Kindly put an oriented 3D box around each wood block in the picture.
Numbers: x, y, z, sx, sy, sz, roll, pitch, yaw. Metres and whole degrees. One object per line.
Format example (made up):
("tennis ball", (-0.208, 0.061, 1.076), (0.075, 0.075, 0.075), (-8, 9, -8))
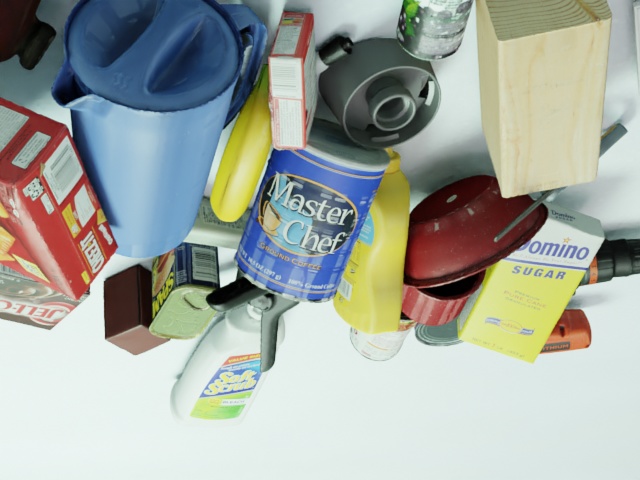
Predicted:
("wood block", (0.186, -0.137, 0.901), (0.090, 0.091, 0.206), (-11, 146, 4))

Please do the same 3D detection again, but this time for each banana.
("banana", (-0.067, -0.064, 0.940), (0.037, 0.069, 0.198), (26, 141, 0))

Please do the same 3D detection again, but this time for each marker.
("marker", (-0.021, -0.141, 0.920), (0.121, 0.020, 0.020), (-29, 141, 29))

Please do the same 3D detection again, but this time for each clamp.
("clamp", (-0.075, 0.059, 1.156), (0.120, 0.039, 0.172), (21, 113, -17))
("clamp", (-0.007, 0.001, 1.087), (0.209, 0.036, 0.165), (6, 112, -42))

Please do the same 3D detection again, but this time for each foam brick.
("foam brick", (-0.199, 0.077, 1.158), (0.051, 0.078, 0.053), (-25, 143, 22))

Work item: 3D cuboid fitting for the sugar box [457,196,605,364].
("sugar box", (0.224, 0.044, 1.148), (0.093, 0.048, 0.176), (18, 122, -5))

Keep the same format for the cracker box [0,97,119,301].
("cracker box", (-0.283, -0.053, 0.860), (0.214, 0.072, 0.164), (22, 151, 19))

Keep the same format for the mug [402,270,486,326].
("mug", (0.135, 0.035, 1.162), (0.117, 0.093, 0.081), (-37, 161, -23))

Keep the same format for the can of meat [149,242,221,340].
("can of meat", (-0.140, 0.043, 1.112), (0.057, 0.084, 0.102), (10, 143, -23))

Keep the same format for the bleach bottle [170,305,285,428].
("bleach bottle", (-0.108, 0.141, 1.287), (0.102, 0.068, 0.251), (5, 142, -18))

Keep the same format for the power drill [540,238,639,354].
("power drill", (0.292, 0.063, 1.251), (0.184, 0.057, 0.187), (-4, 144, 3))

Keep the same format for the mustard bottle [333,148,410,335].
("mustard bottle", (0.051, -0.012, 1.036), (0.058, 0.096, 0.192), (-5, 114, -20))

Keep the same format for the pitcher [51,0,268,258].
("pitcher", (-0.136, -0.092, 0.888), (0.149, 0.145, 0.243), (11, 147, -6))

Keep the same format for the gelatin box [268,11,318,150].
("gelatin box", (-0.022, -0.129, 0.867), (0.030, 0.073, 0.089), (4, 131, 6))

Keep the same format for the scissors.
("scissors", (0.217, -0.045, 1.013), (0.201, 0.016, 0.096), (-39, 174, -21))

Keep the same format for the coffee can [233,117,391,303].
("coffee can", (-0.009, -0.029, 0.965), (0.102, 0.103, 0.140), (11, 113, -25))

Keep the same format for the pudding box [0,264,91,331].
("pudding box", (-0.314, 0.053, 1.134), (0.113, 0.039, 0.090), (20, 138, -35))

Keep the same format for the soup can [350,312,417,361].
("soup can", (0.079, 0.089, 1.237), (0.068, 0.068, 0.102), (3, 146, -15))

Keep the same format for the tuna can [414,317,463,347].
("tuna can", (0.154, 0.094, 1.290), (0.086, 0.034, 0.086), (-5, 146, -4))

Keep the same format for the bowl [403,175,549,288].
("bowl", (0.140, -0.018, 1.051), (0.162, 0.162, 0.055), (-23, 107, 21))
